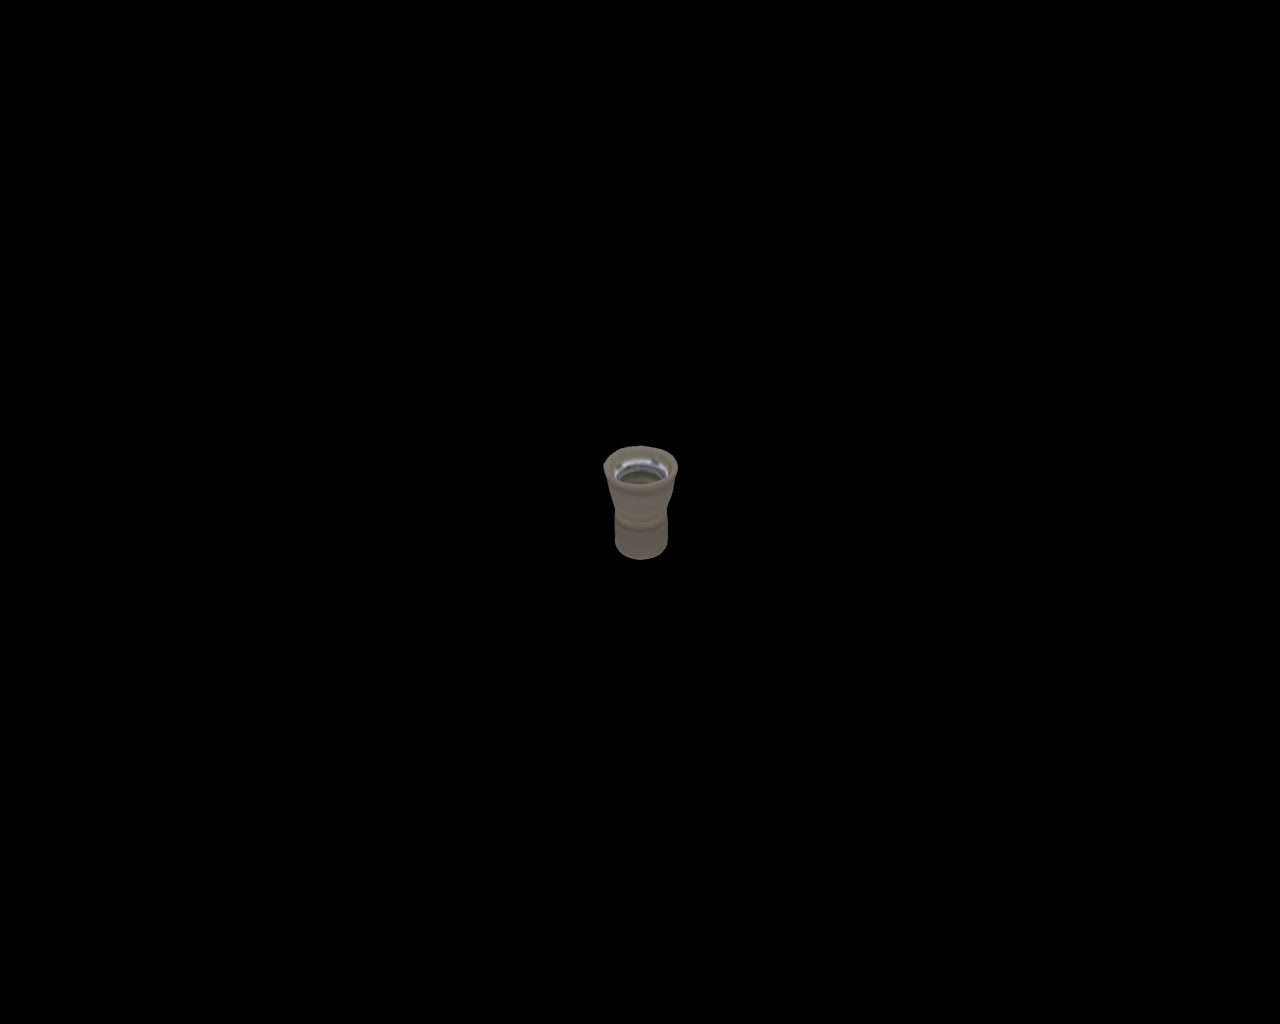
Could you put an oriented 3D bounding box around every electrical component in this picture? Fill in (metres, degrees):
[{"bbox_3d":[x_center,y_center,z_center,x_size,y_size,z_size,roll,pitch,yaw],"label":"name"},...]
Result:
[{"bbox_3d":[0.001,-0.003,0.650,0.044,0.065,0.044,0,37,0],"label":"electrical component"}]
